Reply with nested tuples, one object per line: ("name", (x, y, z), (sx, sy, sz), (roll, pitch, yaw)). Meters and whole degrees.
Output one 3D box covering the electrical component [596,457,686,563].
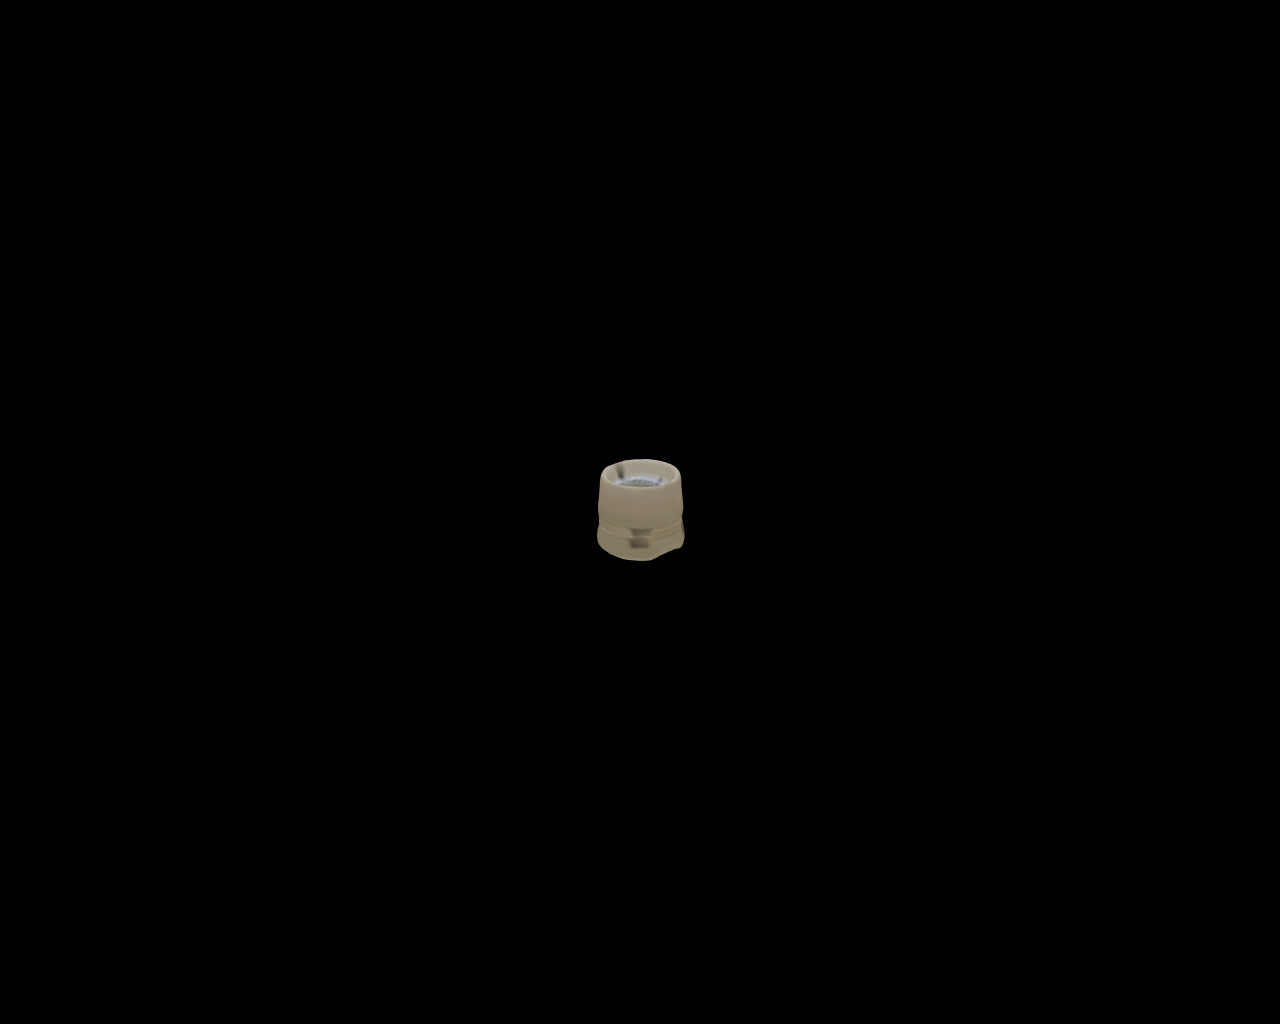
("electrical component", (0.001, -0.003, 0.650), (0.055, 0.047, 0.055), (0, 25, 0))
